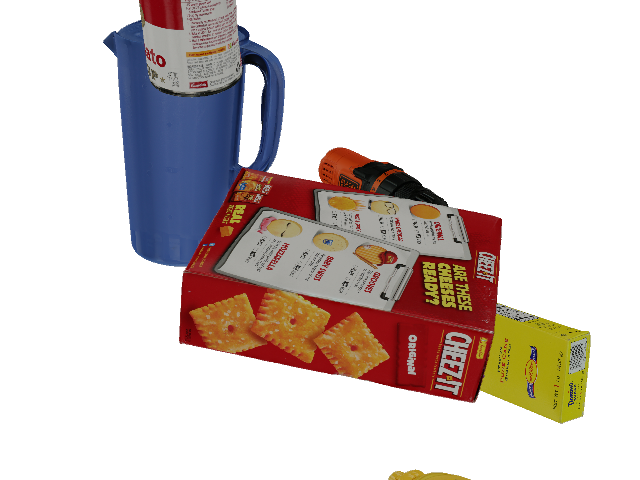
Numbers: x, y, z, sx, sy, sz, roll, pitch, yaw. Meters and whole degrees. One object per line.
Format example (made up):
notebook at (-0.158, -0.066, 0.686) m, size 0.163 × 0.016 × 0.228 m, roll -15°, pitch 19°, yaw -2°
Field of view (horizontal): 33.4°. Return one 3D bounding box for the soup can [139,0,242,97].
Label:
soup can at (-0.088, -0.157, 0.718) m, size 0.068 × 0.102 × 0.068 m, roll -1°, pitch 36°, yaw 0°

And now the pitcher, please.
pitcher at (-0.131, -0.100, 1.088) m, size 0.144 × 0.243 × 0.149 m, roll -11°, pitch 27°, yaw -28°

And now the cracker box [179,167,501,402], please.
cracker box at (0.020, 0.029, 0.791) m, size 0.214 × 0.072 × 0.164 m, roll 11°, pitch 32°, yaw 5°

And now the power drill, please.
power drill at (0.058, 0.014, 1.078) m, size 0.057 × 0.188 × 0.185 m, roll -8°, pitch 25°, yaw -32°

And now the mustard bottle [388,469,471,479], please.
mustard bottle at (0.121, 0.248, 0.910) m, size 0.096 × 0.058 × 0.192 m, roll -18°, pitch 27°, yaw -29°

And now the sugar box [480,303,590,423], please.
sugar box at (0.201, 0.121, 1.138) m, size 0.048 × 0.093 × 0.177 m, roll -9°, pitch 17°, yaw -42°
